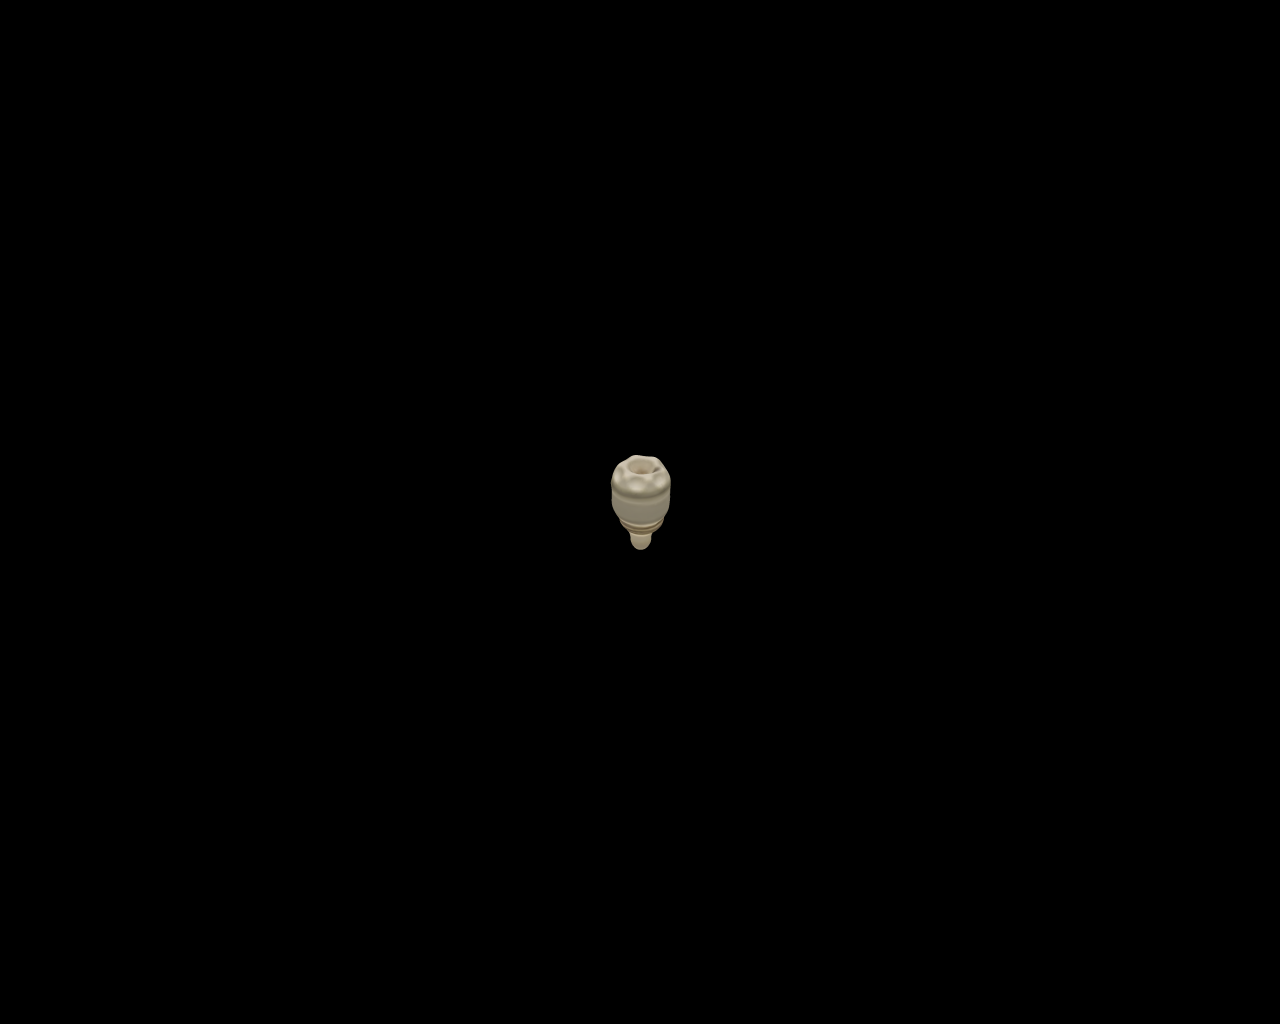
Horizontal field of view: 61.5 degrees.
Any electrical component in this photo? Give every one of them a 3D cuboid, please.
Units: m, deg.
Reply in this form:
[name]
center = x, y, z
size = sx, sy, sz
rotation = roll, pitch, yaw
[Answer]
[electrical component]
center = 0.001, -0.003, 0.650
size = 0.035, 0.061, 0.035
rotation = 0, 34, 0
